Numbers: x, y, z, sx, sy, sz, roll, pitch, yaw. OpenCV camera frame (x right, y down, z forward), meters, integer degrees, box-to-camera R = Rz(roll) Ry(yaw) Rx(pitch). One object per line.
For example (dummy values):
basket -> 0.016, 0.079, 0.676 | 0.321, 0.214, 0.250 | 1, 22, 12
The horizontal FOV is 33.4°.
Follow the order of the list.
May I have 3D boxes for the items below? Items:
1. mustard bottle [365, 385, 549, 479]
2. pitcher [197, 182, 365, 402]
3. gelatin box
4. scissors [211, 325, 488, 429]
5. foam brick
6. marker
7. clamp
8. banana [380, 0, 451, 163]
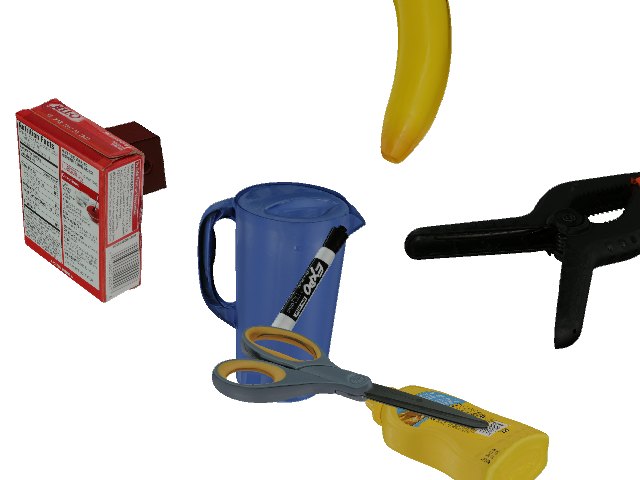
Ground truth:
mustard bottle -> 0.117, 0.184, 1.034 | 0.096, 0.058, 0.192 | -17, 25, -40
pitcher -> -0.050, 0.060, 1.243 | 0.149, 0.243, 0.144 | 23, 27, 37
gelatin box -> -0.129, -0.022, 0.578 | 0.073, 0.089, 0.030 | 31, 40, 30
scissors -> 0.007, 0.106, 0.740 | 0.202, 0.016, 0.096 | 23, 34, 39
foam brick -> -0.187, -0.068, 0.958 | 0.078, 0.053, 0.051 | -20, 33, -28
marker -> -0.008, 0.037, 1.020 | 0.020, 0.121, 0.020 | 29, -17, 10
clamp -> 0.193, 0.003, 0.818 | 0.209, 0.036, 0.165 | -22, 40, -23
banana -> 0.058, -0.151, 0.746 | 0.070, 0.198, 0.037 | -15, -16, 11
